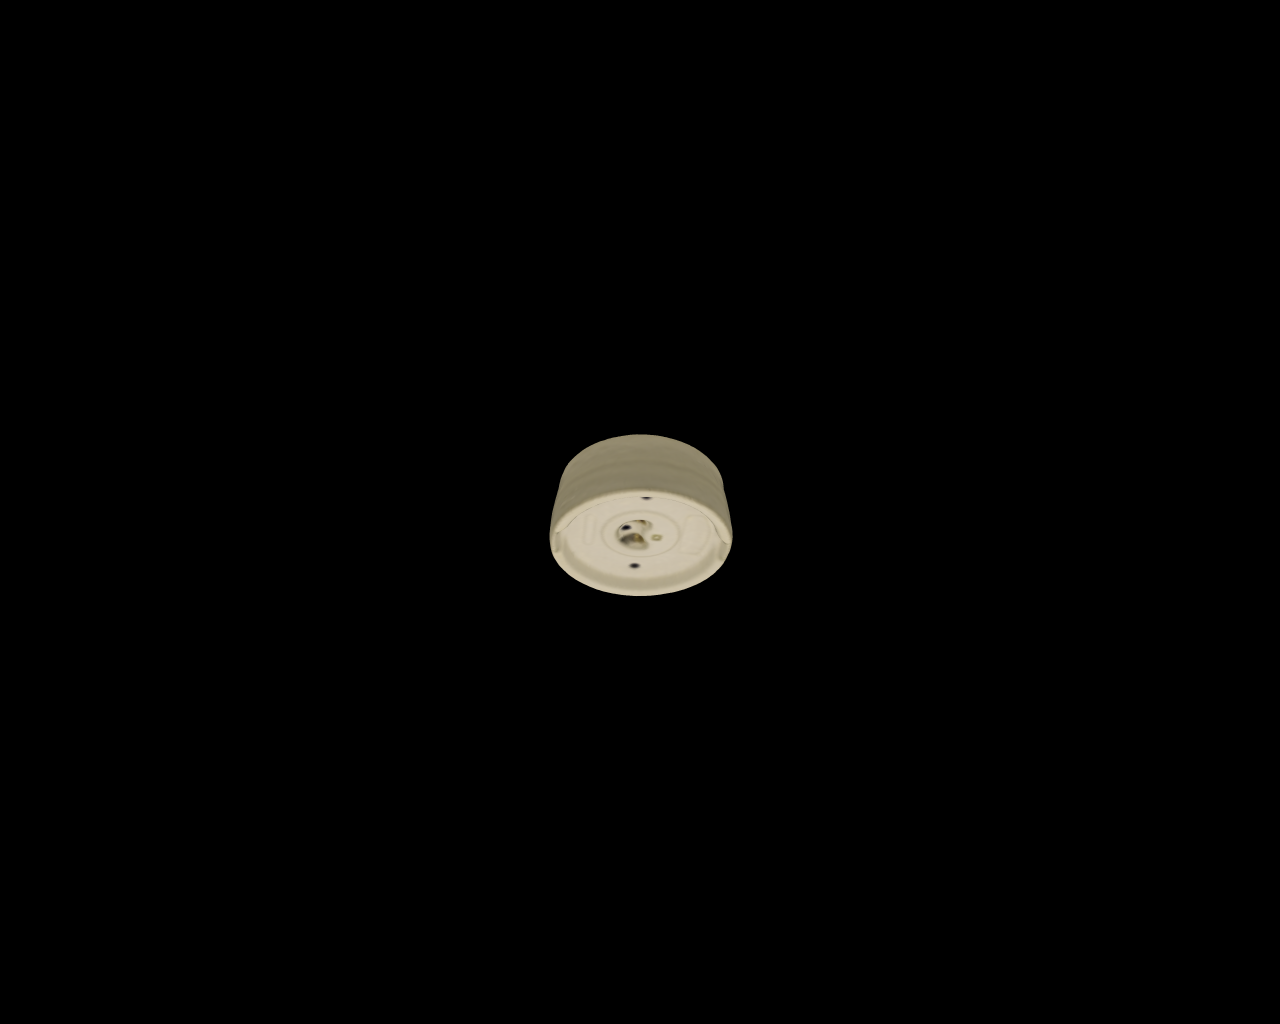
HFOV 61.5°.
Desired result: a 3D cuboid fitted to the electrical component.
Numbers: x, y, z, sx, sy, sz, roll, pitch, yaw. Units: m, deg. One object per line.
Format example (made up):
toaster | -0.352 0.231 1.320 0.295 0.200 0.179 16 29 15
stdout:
electrical component | 0.001 -0.003 0.650 0.108 0.060 0.108 0 -37 0
